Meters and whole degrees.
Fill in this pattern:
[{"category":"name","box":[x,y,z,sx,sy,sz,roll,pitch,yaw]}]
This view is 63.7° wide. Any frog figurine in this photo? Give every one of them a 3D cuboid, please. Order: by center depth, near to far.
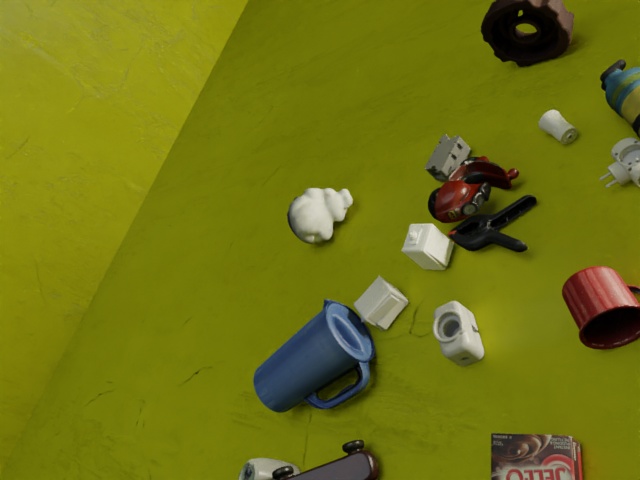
[{"category":"frog figurine","box":[0.004,-0.064,1.281,0.158,0.123,0.138,-15,82,31]}]
